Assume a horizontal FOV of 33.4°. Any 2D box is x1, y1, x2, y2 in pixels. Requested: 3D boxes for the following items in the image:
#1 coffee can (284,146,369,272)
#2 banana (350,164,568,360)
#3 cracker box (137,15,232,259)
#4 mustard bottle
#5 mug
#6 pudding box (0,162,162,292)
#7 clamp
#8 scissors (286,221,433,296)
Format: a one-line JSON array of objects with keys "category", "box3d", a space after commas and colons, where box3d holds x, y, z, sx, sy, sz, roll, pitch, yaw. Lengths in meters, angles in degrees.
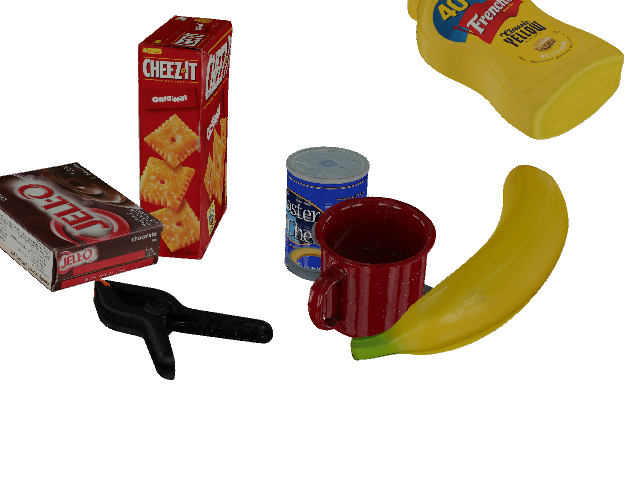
[{"category": "coffee can", "box3d": [0.007, -0.034, 1.339, 0.103, 0.140, 0.103, 2, 27, -1]}, {"category": "banana", "box3d": [0.094, 0.006, 0.572, 0.070, 0.037, 0.197, 14, 36, 33]}, {"category": "cracker box", "box3d": [-0.135, -0.109, 1.094, 0.072, 0.214, 0.164, 5, 22, 3]}, {"category": "mustard bottle", "box3d": [0.132, -0.156, 0.825, 0.096, 0.058, 0.192, -34, 54, -21]}, {"category": "mug", "box3d": [0.033, 0.030, 0.832, 0.093, 0.081, 0.117, 27, 44, 30]}, {"category": "pudding box", "box3d": [-0.182, -0.012, 0.758, 0.114, 0.039, 0.089, 30, 31, 36]}, {"category": "clamp", "box3d": [-0.179, 0.090, 1.158, 0.210, 0.036, 0.164, 18, 20, 27]}, {"category": "scissors", "box3d": [0.047, 0.038, 1.033, 0.096, 0.016, 0.202, -25, 43, -29]}]
